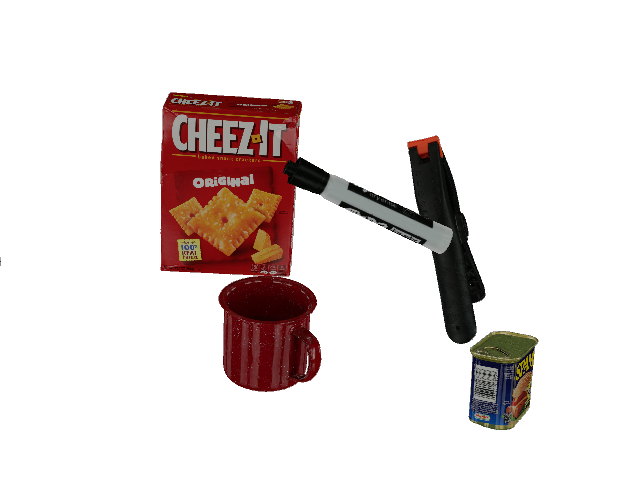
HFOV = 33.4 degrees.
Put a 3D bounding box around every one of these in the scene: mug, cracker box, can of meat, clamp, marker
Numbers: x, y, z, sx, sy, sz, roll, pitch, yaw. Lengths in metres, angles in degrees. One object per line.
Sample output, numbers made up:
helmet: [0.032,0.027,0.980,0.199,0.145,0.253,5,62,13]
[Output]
mug: [-0.043,0.095,1.017,0.117,0.081,0.093,25,32,37]
cracker box: [-0.111,-0.065,1.306,0.164,0.214,0.072,4,22,-1]
can of meat: [0.204,0.156,1.196,0.058,0.084,0.101,8,13,26]
clamp: [0.106,0.001,0.900,0.039,0.171,0.120,-17,19,11]
marker: [0.031,-0.024,0.704,0.121,0.020,0.020,25,-6,-13]
